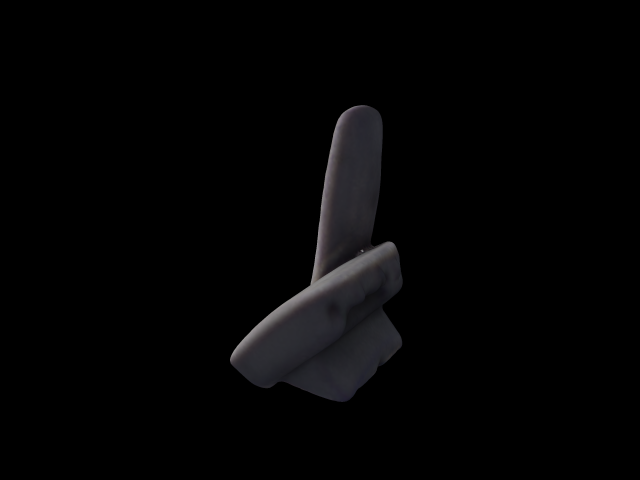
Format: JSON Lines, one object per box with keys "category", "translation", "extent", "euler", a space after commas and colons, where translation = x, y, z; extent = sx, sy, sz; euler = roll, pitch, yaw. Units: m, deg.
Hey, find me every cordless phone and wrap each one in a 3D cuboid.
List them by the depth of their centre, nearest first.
{"category": "cordless phone", "translation": [0.004, 0.001, 0.400], "extent": [0.094, 0.185, 0.148], "euler": [6, 15, 23]}
